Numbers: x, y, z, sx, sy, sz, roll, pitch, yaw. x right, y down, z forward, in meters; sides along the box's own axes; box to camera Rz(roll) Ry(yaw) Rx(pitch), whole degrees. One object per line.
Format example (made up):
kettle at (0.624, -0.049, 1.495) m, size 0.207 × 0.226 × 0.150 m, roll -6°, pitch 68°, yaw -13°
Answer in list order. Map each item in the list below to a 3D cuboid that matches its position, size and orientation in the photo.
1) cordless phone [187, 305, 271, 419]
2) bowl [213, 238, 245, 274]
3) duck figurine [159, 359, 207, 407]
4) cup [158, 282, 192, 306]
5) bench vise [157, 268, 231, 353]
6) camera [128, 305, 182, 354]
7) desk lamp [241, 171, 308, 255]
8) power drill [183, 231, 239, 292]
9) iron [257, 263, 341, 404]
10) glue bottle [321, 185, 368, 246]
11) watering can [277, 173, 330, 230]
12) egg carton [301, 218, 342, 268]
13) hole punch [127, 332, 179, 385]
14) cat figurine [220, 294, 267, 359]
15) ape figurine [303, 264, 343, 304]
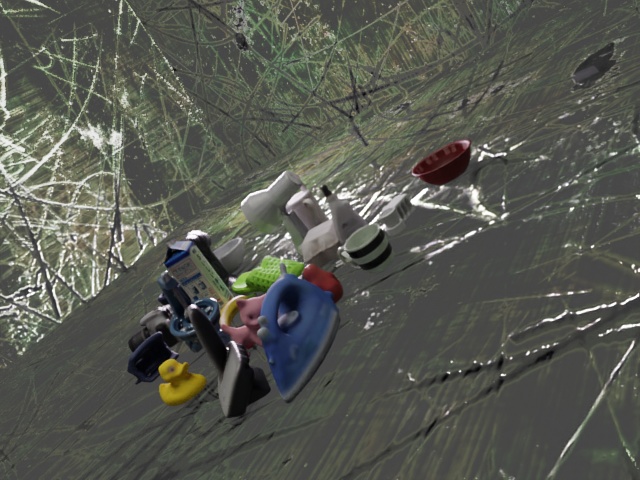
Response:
cordless phone at (-0.176, 0.203, 0.987) m, size 0.094 × 0.185 × 0.147 m, roll -37°, pitch 16°, yaw -12°
bowl at (-0.302, 0.069, 1.845) m, size 0.167 × 0.075 × 0.167 m, roll -31°, pitch 16°, yaw 10°
duck figurine at (-0.294, 0.283, 1.167) m, size 0.104 × 0.086 × 0.077 m, roll -26°, pitch 17°, yaw 25°
cup at (-0.406, 0.174, 1.701) m, size 0.118 × 0.095 × 0.091 m, roll -38°, pitch 16°, yaw -16°
bench vise at (-0.316, 0.168, 1.304) m, size 0.206 × 0.220 × 0.122 m, roll -19°, pitch 22°, yaw 43°
camera at (-0.454, 0.247, 1.566) m, size 0.137 × 0.101 × 0.143 m, roll -34°, pitch 16°, yaw 0°
desk lamp at (-0.082, -0.070, 1.564) m, size 0.203 × 0.214 × 0.118 m, roll -28°, pitch 17°, yaw 20°
power drill at (-0.319, 0.059, 1.661) m, size 0.075 × 0.209 × 0.229 m, roll -34°, pitch 16°, yaw -3°
iron at (-0.058, 0.148, 0.997) m, size 0.118 × 0.141 × 0.258 m, roll -27°, pitch 17°, yaw 22°
glue bottle at (0.053, -0.056, 1.325) m, size 0.078 × 0.173 × 0.037 m, roll -35°, pitch 16°, yaw -4°
watering can at (-0.067, -0.104, 1.670) m, size 0.172 × 0.194 × 0.101 m, roll -18°, pitch 22°, yaw 43°
egg carton at (0.013, 0.005, 1.418) m, size 0.107 × 0.069 × 0.150 m, roll -28°, pitch 17°, yaw 20°
hole punch at (-0.420, 0.287, 1.398) m, size 0.100 × 0.091 × 0.109 m, roll -15°, pitch 24°, yaw 49°
cat figurine at (-0.141, 0.165, 1.153) m, size 0.127 × 0.118 × 0.067 m, roll -29°, pitch 16°, yaw 16°
ape figurine at (0.000, 0.087, 1.156) m, size 0.078 × 0.092 × 0.076 m, roll -39°, pitch 17°, yaw -18°
